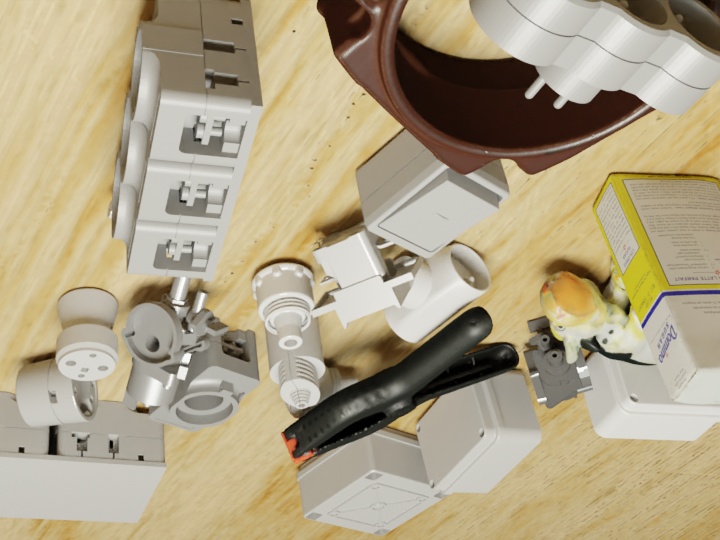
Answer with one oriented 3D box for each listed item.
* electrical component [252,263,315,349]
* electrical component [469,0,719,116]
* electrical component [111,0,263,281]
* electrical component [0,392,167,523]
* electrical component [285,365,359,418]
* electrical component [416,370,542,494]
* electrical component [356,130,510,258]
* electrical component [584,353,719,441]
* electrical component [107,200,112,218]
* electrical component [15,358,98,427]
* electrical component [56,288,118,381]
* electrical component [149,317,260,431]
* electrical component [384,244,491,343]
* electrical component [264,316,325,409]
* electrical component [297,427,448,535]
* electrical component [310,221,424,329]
[{"bbox_3d":[-0.055,0.029,0.799,0.048,0.062,0.048,-6,142,-5],"label":"electrical component"},{"bbox_3d":[0.111,-0.108,0.529,0.138,0.052,0.073,13,137,-28],"label":"electrical component"},{"bbox_3d":[-0.106,-0.075,0.630,0.062,0.089,0.150,4,140,-18],"label":"electrical component"},{"bbox_3d":[-0.271,0.162,0.922,0.186,0.060,0.105,8,139,-23],"label":"electrical component"},{"bbox_3d":[-0.032,0.100,0.913,0.062,0.048,0.048,-1,142,-23],"label":"electrical component"},{"bbox_3d":[0.105,0.146,0.975,0.057,0.078,0.113,7,140,-26],"label":"electrical component"},{"bbox_3d":[0.044,-0.051,0.719,0.062,0.061,0.096,24,131,-37],"label":"electrical component"},{"bbox_3d":[0.262,0.104,0.957,0.113,0.078,0.057,5,143,-19],"label":"electrical component"},{"bbox_3d":[-0.129,-0.033,0.720,0.078,0.040,0.040,12,138,-25],"label":"electrical component"},{"bbox_3d":[-0.240,0.096,0.850,0.047,0.055,0.055,-10,143,6],"label":"electrical component"},{"bbox_3d":[-0.201,0.048,0.795,0.045,0.055,0.045,-6,142,-5],"label":"electrical component"},{"bbox_3d":[-0.127,0.089,0.865,0.050,0.055,0.089,24,131,-37],"label":"electrical component"},{"bbox_3d":[0.045,0.013,0.817,0.079,0.043,0.077,22,133,-34],"label":"electrical component"},{"bbox_3d":[-0.050,0.071,0.839,0.043,0.081,0.043,-6,142,-5],"label":"electrical component"},{"bbox_3d":[0.014,0.205,1.047,0.109,0.056,0.109,23,132,-36],"label":"electrical component"},{"bbox_3d":[0.000,0.000,0.770,0.081,0.042,0.063,-22,101,19],"label":"electrical component"}]
